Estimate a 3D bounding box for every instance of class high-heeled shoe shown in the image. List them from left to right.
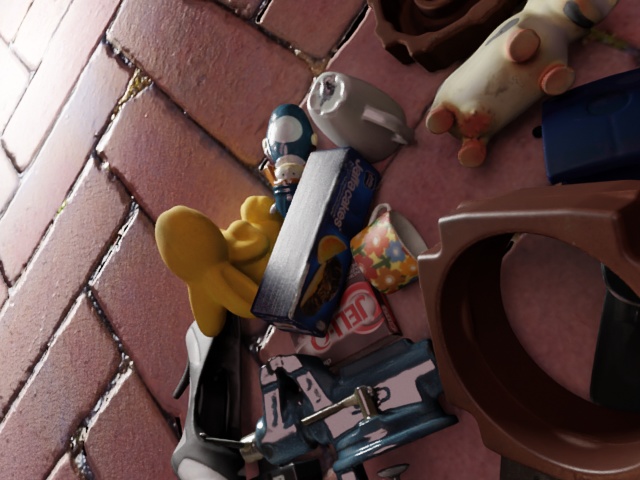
[{"bbox_3d":[-0.101,0.176,0.595,0.145,0.086,0.249,-56,39,5],"label":"high-heeled shoe"}]

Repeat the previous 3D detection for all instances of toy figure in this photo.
[{"bbox_3d":[-0.037,-0.093,0.642,0.064,0.057,0.154,-23,54,28],"label":"toy figure"}]

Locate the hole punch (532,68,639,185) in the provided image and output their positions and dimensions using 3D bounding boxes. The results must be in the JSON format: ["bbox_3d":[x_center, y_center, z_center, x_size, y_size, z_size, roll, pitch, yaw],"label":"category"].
[{"bbox_3d":[0.247,-0.089,0.448,0.142,0.092,0.116,-14,67,34],"label":"hole punch"}]

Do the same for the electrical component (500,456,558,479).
[{"bbox_3d":[0.180,0.187,0.443,0.063,0.021,0.094,-30,40,53],"label":"electrical component"}]

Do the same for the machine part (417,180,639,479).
[{"bbox_3d":[0.177,0.064,0.382,0.202,0.087,0.200,-1,107,53],"label":"machine part"}]

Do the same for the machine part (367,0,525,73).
[{"bbox_3d":[0.136,-0.272,0.584,0.179,0.056,0.179,-10,73,33],"label":"machine part"}]

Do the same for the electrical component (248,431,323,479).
[{"bbox_3d":[-0.039,0.261,0.575,0.075,0.047,0.119,-33,62,23],"label":"electrical component"}]

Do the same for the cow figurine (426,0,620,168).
[{"bbox_3d":[0.189,-0.171,0.498,0.195,0.085,0.127,-46,15,34],"label":"cow figurine"}]

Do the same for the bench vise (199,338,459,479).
[{"bbox_3d":[0.037,0.204,0.481,0.224,0.128,0.241,-24,68,2],"label":"bench vise"}]

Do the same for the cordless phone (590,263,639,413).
[{"bbox_3d":[0.284,0.057,0.400,0.147,0.089,0.184,8,102,16],"label":"cordless phone"}]

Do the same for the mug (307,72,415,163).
[{"bbox_3d":[0.043,-0.132,0.581,0.110,0.107,0.080,34,100,37],"label":"mug"}]

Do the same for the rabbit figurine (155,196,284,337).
[{"bbox_3d":[-0.115,0.025,0.610,0.122,0.173,0.162,-23,62,23],"label":"rabbit figurine"}]

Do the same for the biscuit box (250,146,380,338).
[{"bbox_3d":[-0.001,-0.002,0.573,0.063,0.059,0.202,1,63,44],"label":"biscuit box"}]
